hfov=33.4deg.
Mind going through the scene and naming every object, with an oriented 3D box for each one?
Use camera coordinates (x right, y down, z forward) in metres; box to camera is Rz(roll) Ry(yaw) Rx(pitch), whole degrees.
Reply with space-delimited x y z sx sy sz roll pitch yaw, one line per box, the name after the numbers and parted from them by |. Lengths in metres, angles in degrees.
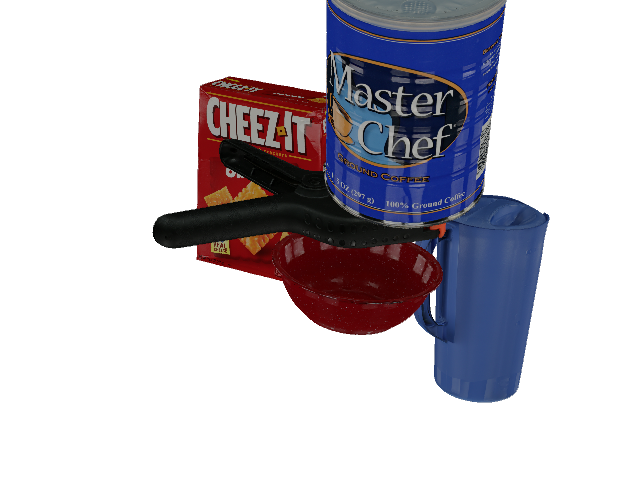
0.193 0.073 1.313 0.149 0.243 0.144 7 20 14 | pitcher
-0.008 -0.034 0.821 0.210 0.036 0.164 4 30 6 | clamp
0.053 -0.093 0.634 0.103 0.140 0.103 0 40 0 | coffee can
0.032 0.043 1.005 0.162 0.055 0.162 5 24 -2 | bowl
-0.058 -0.066 1.218 0.164 0.214 0.072 14 24 26 | cracker box
